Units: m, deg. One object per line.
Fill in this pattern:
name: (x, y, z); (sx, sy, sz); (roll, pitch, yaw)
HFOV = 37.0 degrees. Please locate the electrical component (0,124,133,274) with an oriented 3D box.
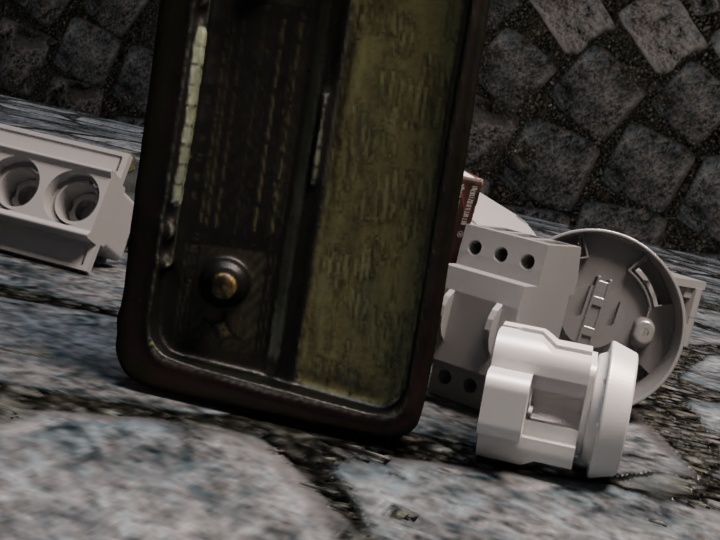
electrical component: (-0.210, -0.045, 0.686); (0.121, 0.078, 0.063); (14, -14, 12)

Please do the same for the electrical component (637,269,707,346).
electrical component: (0.182, 0.021, 0.851); (0.150, 0.061, 0.089); (8, 8, -30)

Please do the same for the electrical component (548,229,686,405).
electrical component: (0.128, 0.027, 0.597); (0.099, 0.099, 0.064); (13, 1, 7)

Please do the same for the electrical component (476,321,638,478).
electrical component: (0.083, 0.054, 0.450); (0.057, 0.058, 0.078); (11, 6, 12)

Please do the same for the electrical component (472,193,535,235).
electrical component: (0.080, -0.014, 0.759); (0.109, 0.056, 0.108); (28, 19, -27)
